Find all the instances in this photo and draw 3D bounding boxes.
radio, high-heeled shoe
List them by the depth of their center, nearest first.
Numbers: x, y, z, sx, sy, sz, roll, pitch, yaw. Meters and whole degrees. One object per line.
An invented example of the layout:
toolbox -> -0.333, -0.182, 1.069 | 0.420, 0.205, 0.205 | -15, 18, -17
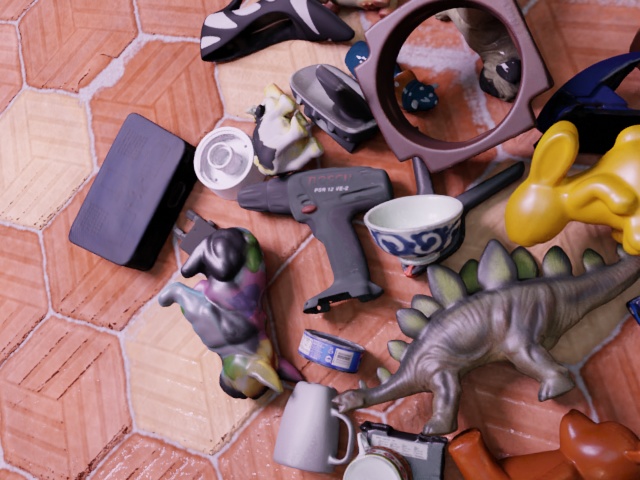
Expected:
high-heeled shoe -> -0.078, -0.311, 0.836 | 0.249, 0.086, 0.145 | 30, 94, 23
radio -> -0.289, -0.073, 0.857 | 0.131, 0.073, 0.229 | 26, 90, 18

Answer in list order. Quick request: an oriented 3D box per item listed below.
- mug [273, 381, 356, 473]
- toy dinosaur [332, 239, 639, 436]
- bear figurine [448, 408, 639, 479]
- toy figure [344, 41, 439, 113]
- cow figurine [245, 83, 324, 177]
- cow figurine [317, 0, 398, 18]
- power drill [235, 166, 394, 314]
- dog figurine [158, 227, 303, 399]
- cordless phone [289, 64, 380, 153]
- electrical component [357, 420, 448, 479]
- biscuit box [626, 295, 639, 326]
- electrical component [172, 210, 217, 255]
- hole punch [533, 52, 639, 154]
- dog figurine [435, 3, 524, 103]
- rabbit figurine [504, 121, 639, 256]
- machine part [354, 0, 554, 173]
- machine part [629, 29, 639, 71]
mug -> -0.004, 0.243, 0.704 | 0.110, 0.080, 0.107 | -4, 70, 38
toy dinosaur -> 0.231, 0.101, 0.654 | 0.472, 0.105, 0.198 | -21, 70, 1
bear figurine -> 0.262, 0.242, 0.609 | 0.196, 0.120, 0.132 | -34, 69, 6
toy figure -> 0.105, -0.230, 0.776 | 0.155, 0.057, 0.064 | 42, 95, 16
cow figurine -> -0.066, -0.161, 0.795 | 0.098, 0.068, 0.167 | -37, 44, 12
cow figurine -> 0.033, -0.413, 0.818 | 0.195, 0.085, 0.127 | 15, 91, 21
power drill -> -0.002, -0.002, 0.760 | 0.232, 0.086, 0.207 | -13, 69, 11
dog figurine -> -0.100, 0.111, 0.748 | 0.219, 0.108, 0.191 | 42, 99, 15
cordless phone -> 0.010, -0.205, 0.733 | 0.147, 0.184, 0.088 | 44, 99, 19
electrical component -> 0.098, 0.306, 0.678 | 0.115, 0.058, 0.134 | 6, 82, 20
biscuit box -> 0.435, 0.145, 0.604 | 0.059, 0.062, 0.203 | -31, 73, 11
electrical component -> -0.185, -0.002, 0.838 | 0.094, 0.021, 0.063 | 37, 91, 20
hole punch -> 0.331, -0.165, 0.661 | 0.116, 0.142, 0.092 | 0, 79, 4
dog figurine -> 0.227, -0.288, 0.695 | 0.121, 0.172, 0.190 | -31, 65, 20
rabbit figurine -> 0.288, -0.049, 0.595 | 0.173, 0.122, 0.162 | -17, 103, 28
machine part -> 0.162, -0.200, 0.662 | 0.201, 0.087, 0.201 | -25, 93, 28
machine part -> 0.440, -0.198, 0.612 | 0.056, 0.179, 0.179 | -44, 71, 7
